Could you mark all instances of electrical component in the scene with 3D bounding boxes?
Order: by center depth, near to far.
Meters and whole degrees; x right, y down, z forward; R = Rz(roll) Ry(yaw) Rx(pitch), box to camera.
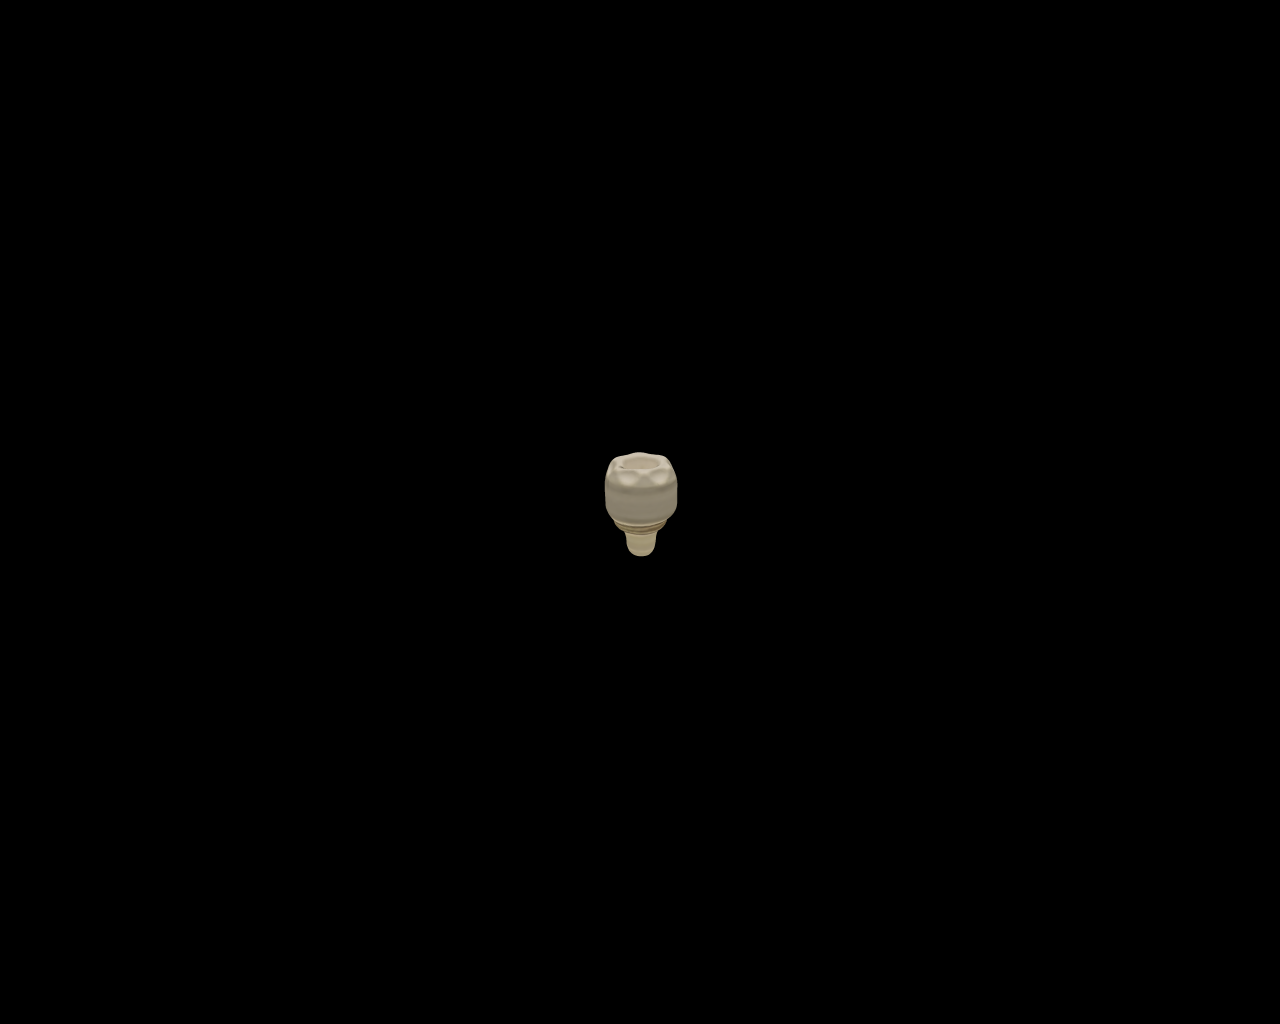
[{"bbox_3d":[0.001,-0.003,0.650,0.043,0.062,0.043,0,23,0],"label":"electrical component"}]
